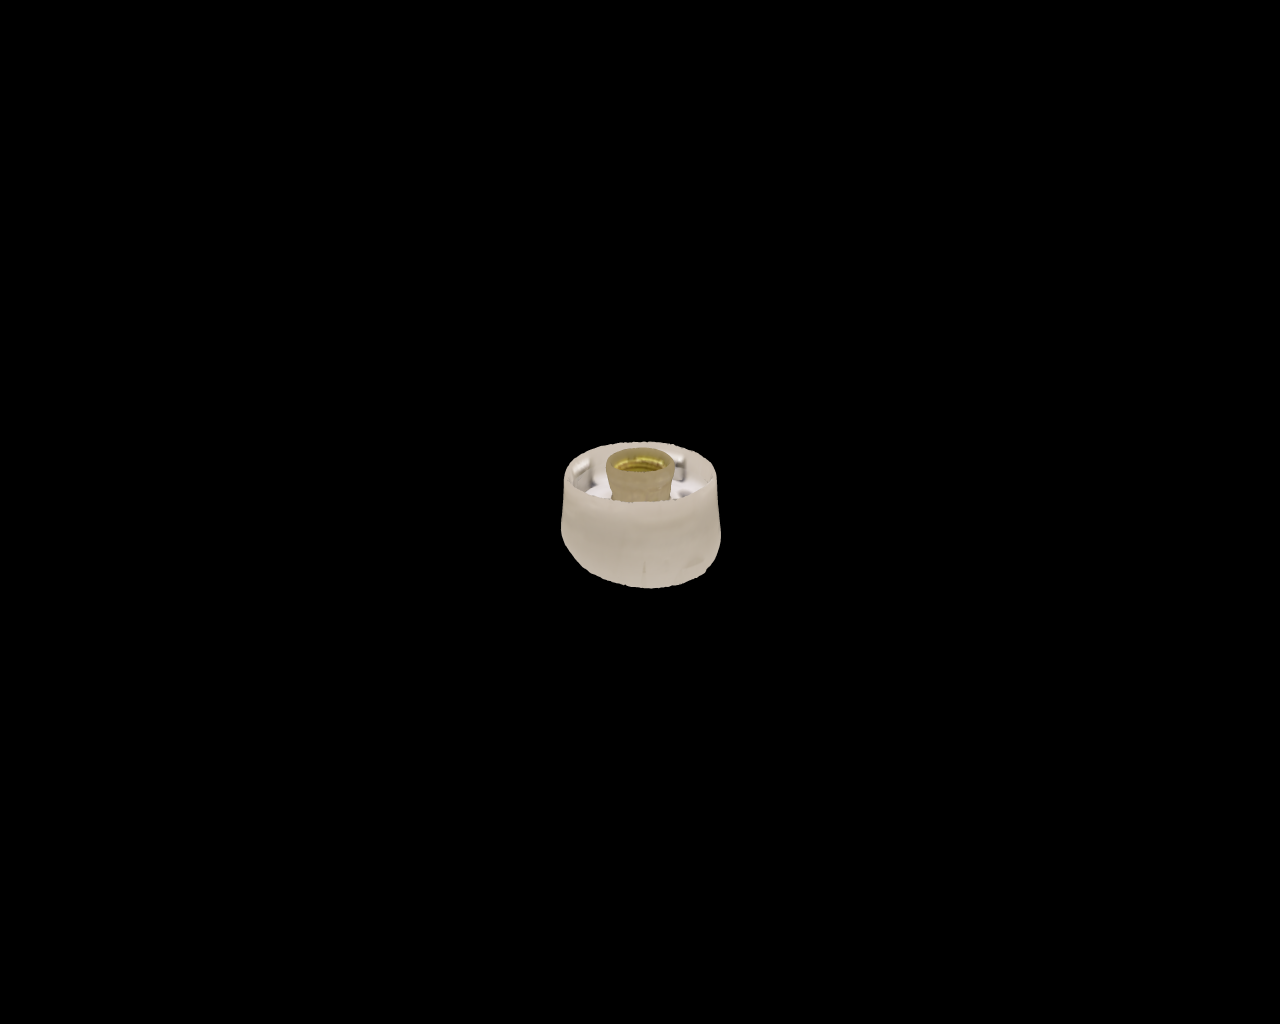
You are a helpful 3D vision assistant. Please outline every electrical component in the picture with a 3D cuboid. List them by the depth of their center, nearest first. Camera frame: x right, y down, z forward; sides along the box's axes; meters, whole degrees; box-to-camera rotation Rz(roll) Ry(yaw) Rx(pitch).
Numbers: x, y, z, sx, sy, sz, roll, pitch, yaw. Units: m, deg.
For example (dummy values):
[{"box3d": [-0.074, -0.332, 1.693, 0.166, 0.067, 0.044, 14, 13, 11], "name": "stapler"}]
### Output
[{"box3d": [0.001, -0.003, 0.650, 0.099, 0.064, 0.099, 0, 26, 0], "name": "electrical component"}]
